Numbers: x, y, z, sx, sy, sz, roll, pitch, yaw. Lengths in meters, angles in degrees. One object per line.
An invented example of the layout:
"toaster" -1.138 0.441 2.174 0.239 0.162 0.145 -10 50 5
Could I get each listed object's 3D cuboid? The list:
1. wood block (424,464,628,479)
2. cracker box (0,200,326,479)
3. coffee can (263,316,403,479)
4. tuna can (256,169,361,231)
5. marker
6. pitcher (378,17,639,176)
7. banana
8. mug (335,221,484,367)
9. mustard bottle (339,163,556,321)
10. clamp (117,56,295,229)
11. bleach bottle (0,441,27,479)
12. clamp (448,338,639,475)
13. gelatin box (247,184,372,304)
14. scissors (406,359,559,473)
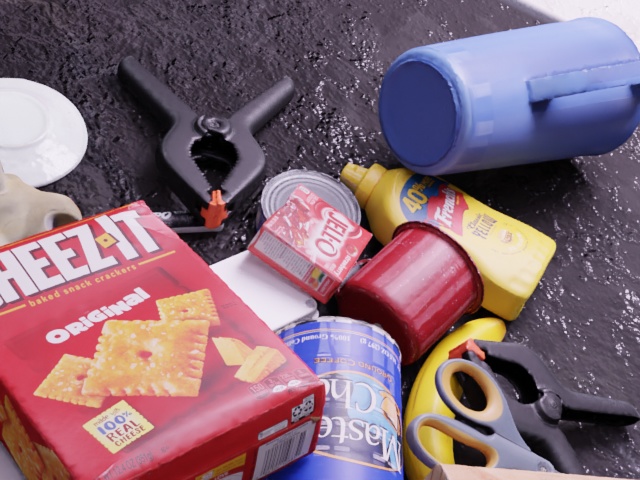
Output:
"wood block" 0.148 0.210 0.677 0.205 0.091 0.090 12 35 -33
"cracker box" -0.125 0.074 0.664 0.163 0.072 0.214 -21 47 -34
"coffee can" 0.006 0.139 0.733 0.102 0.103 0.140 10 49 -9
"tuna can" -0.011 -0.017 0.903 0.086 0.034 0.086 8 50 -10
"marker" -0.139 -0.013 0.870 0.121 0.020 0.020 -3 53 -20
"pitcher" 0.178 -0.128 0.947 0.242 0.149 0.145 -14 51 -39
"banana" 0.100 0.127 0.819 0.069 0.037 0.197 33 48 -17
"mug" 0.060 0.042 0.847 0.117 0.093 0.081 18 47 43
"mustard bottle" 0.102 -0.012 0.916 0.192 0.058 0.096 30 43 10
"clamp" -0.086 -0.090 0.930 0.164 0.036 0.210 0 44 -17
"bleach bottle" -0.217 0.172 0.638 0.068 0.103 0.250 33 49 20
"clamp" 0.168 0.141 0.807 0.171 0.039 0.120 29 45 -11
"gelatin box" -0.005 0.001 0.826 0.073 0.030 0.089 36 31 2
"scissors" 0.151 0.146 0.767 0.201 0.016 0.096 18 60 -21
